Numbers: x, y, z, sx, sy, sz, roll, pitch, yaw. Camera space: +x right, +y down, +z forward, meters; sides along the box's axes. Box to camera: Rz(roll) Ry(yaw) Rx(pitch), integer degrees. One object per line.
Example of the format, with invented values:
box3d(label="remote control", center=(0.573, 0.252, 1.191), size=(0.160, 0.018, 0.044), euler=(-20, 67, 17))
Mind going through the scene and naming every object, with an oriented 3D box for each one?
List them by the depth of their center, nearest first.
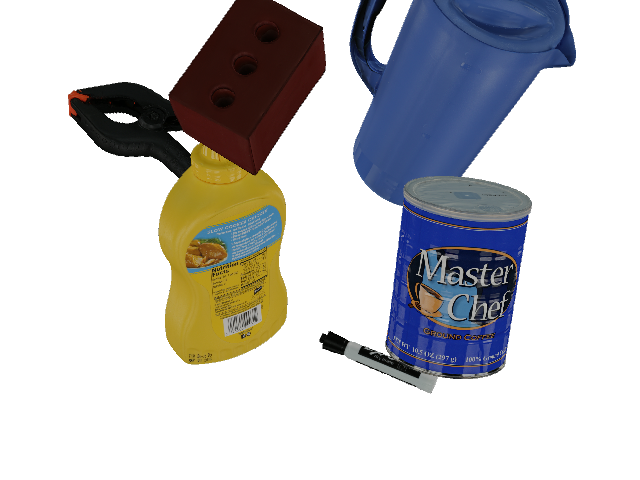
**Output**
box3d(label="foam brick", center=(-0.039, -0.087, 0.590), size=(0.053, 0.078, 0.051), euler=(30, -13, 10))
box3d(label="mustard bottle", center=(-0.071, -0.001, 0.781), size=(0.096, 0.192, 0.058), euler=(-20, 43, -25))
box3d(label="coffee can", center=(0.111, 0.028, 0.875), size=(0.103, 0.140, 0.103), euler=(5, 19, -2))
box3d(label="pitcher", center=(0.107, -0.146, 0.980), size=(0.144, 0.149, 0.243), euler=(-7, -32, -25))
box3d(label="clamp", center=(-0.147, -0.111, 0.997), size=(0.171, 0.120, 0.039), euler=(25, -41, 2))
box3d(label="marker", center=(0.055, 0.118, 1.043), size=(0.121, 0.020, 0.020), euler=(22, 5, 13))
